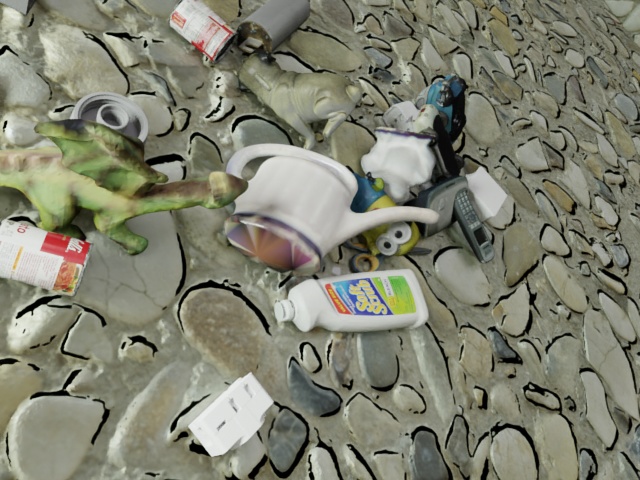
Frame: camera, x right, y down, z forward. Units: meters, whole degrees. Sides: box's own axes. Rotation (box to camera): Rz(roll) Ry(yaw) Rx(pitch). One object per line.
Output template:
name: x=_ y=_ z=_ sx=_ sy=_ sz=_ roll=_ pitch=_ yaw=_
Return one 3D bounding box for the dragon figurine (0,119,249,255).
dragon figurine: x=-0.281 y=-0.082 z=0.587 sx=0.409 sy=0.239 sz=0.124 roll=10 pitch=66 yaw=-31

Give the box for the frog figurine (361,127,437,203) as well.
frog figurine: x=0.146 y=-0.128 z=0.984 sx=0.137 sy=0.123 sz=0.159 roll=10 pitch=95 yaw=-11

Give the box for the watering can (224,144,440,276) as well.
watering can: x=0.002 y=-0.040 z=0.795 sx=0.348 sy=0.101 sz=0.229 roll=22 pitch=54 yaw=6
